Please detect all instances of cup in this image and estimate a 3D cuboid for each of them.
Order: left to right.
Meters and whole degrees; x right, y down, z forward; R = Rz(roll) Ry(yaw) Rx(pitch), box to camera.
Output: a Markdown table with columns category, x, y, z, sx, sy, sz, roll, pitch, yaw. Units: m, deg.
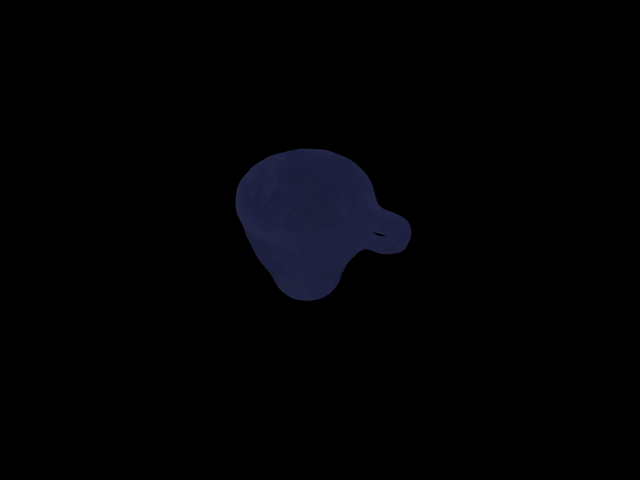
| category | x | y | z | sx | sy | sz | roll | pitch | yaw |
| --- | --- | --- | --- | --- | --- | --- | --- | --- | --- |
| cup | 0.004 | 0.001 | 0.400 | 0.117 | 0.095 | 0.092 | 17 | 51 | 14 |
